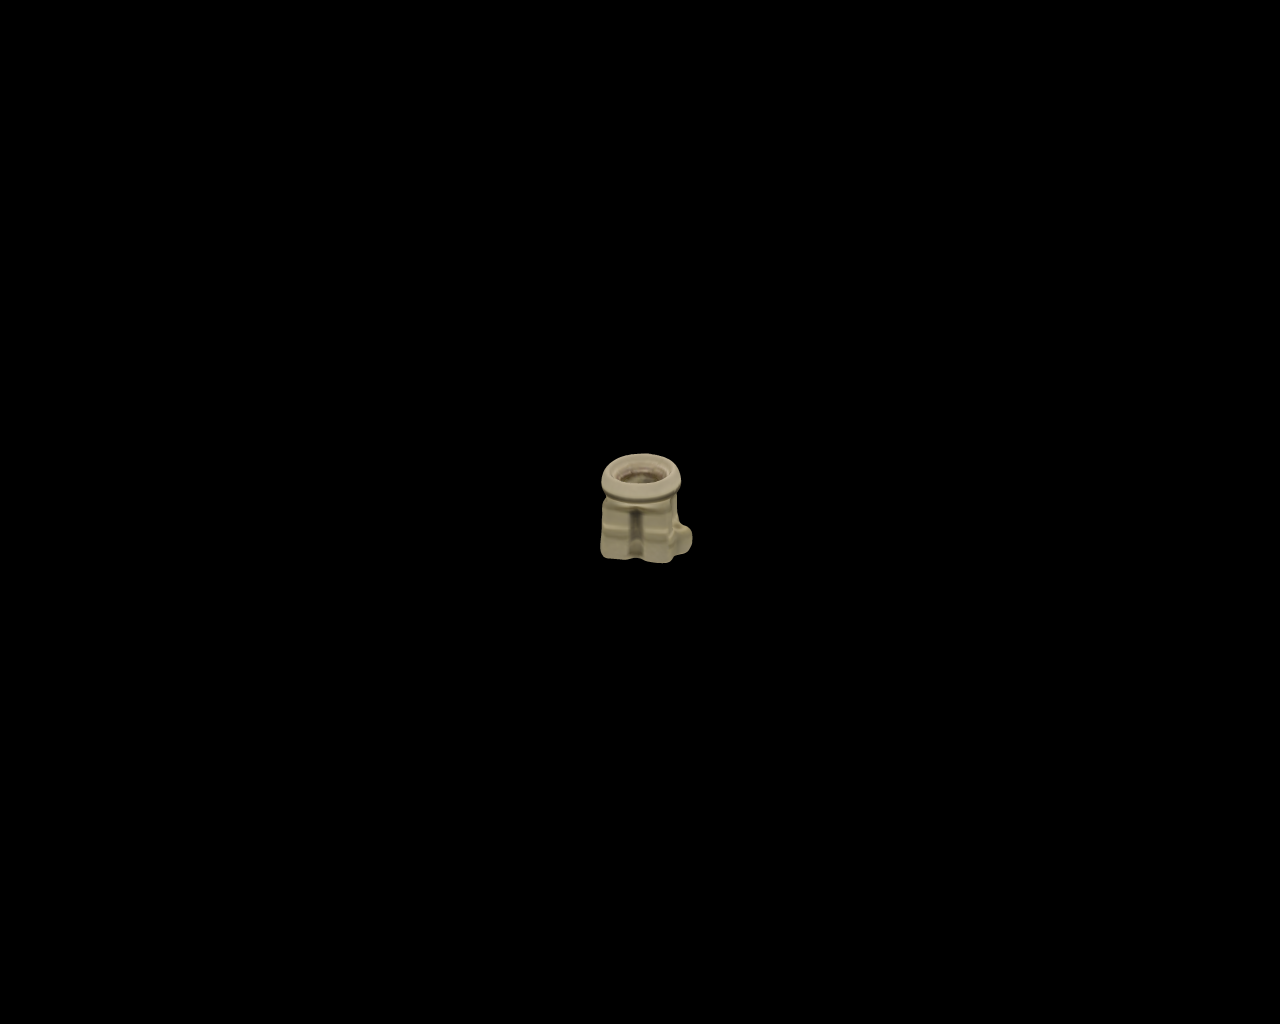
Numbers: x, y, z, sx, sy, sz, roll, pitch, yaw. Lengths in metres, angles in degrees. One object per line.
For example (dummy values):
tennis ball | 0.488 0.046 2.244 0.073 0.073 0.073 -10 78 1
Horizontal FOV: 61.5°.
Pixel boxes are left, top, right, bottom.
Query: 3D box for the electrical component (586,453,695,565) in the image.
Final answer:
electrical component | 0.001 -0.003 0.650 0.066 0.055 0.048 4 28 7
